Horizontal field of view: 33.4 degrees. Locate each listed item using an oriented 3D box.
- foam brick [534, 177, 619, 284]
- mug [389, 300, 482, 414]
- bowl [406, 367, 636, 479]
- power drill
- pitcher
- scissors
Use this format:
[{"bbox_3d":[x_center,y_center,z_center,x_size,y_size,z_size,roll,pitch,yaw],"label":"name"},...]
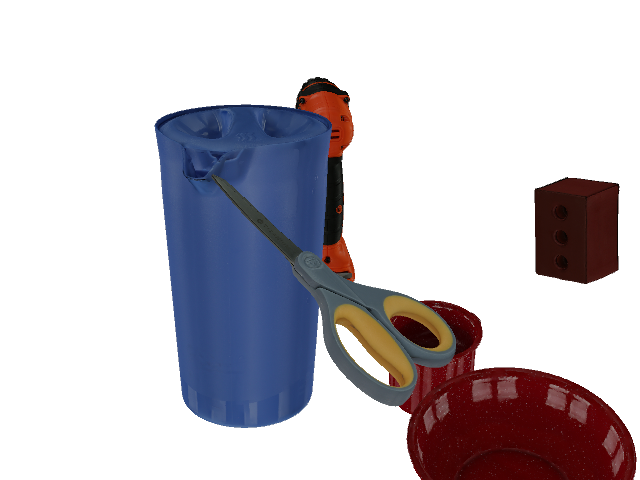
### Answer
[{"bbox_3d":[0.216,-0.009,0.899,0.051,0.078,0.053,-20,23,-41],"label":"foam brick"},{"bbox_3d":[0.116,0.113,1.041,0.093,0.081,0.117,26,42,35],"label":"mug"},{"bbox_3d":[0.143,0.164,0.776,0.162,0.055,0.162,-1,35,0],"label":"bowl"},{"bbox_3d":[0.002,-0.062,1.057,0.057,0.188,0.184,-2,19,-1],"label":"power drill"},{"bbox_3d":[-0.055,0.015,0.851,0.149,0.243,0.145,-9,22,-24],"label":"pitcher"},{"bbox_3d":[0.012,0.021,0.674,0.096,0.016,0.202,-5,46,-34],"label":"scissors"}]
